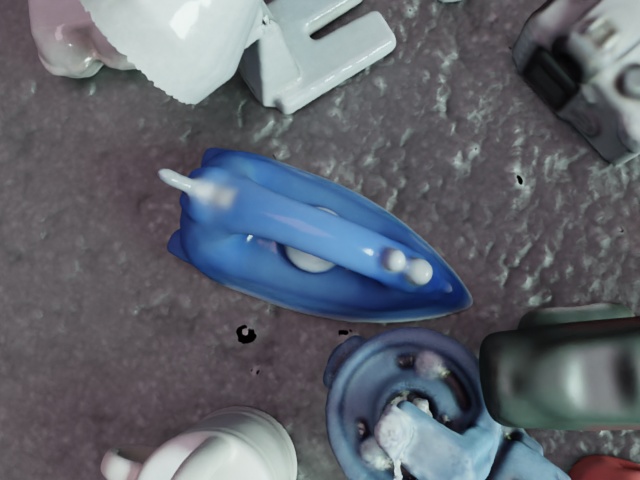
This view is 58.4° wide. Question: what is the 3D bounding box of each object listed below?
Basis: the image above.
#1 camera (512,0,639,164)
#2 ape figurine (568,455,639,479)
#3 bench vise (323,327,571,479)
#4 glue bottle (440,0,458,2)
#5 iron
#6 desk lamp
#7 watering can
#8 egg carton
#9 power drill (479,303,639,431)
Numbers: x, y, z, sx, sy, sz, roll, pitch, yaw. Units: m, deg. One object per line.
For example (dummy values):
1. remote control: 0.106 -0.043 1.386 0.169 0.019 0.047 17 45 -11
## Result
1. camera: 0.255 -0.160 0.462 0.137 0.101 0.143 -39 82 -2
2. ape figurine: 0.228 0.200 0.421 0.078 0.092 0.076 -34 81 -1
3. bench vise: 0.096 0.128 0.374 0.207 0.220 0.121 15 84 6
4. glue bottle: 0.113 -0.266 0.450 0.037 0.173 0.078 -9 82 3
5. iron: 0.004 0.002 0.437 0.258 0.141 0.119 19 84 6
6. desk lamp: -0.049 -0.181 0.428 0.203 0.213 0.118 -32 81 -1
7. watering can: -0.068 0.179 0.391 0.172 0.194 0.101 -5 82 3
8. egg carton: -0.205 -0.222 0.517 0.107 0.069 0.150 -10 82 3
9. power drill: 0.214 0.078 0.379 0.229 0.208 0.075 -7 82 3
